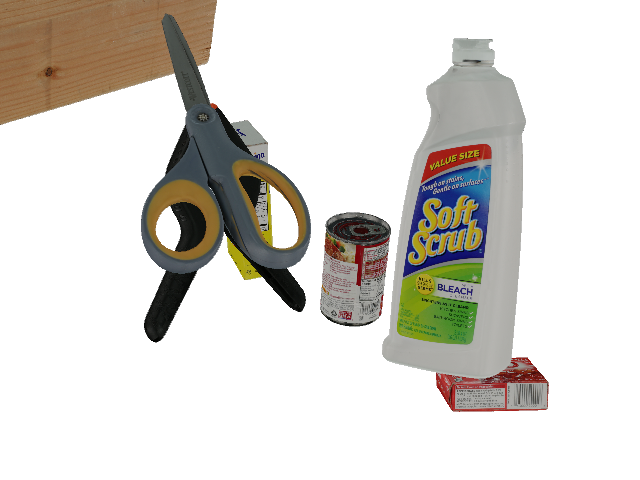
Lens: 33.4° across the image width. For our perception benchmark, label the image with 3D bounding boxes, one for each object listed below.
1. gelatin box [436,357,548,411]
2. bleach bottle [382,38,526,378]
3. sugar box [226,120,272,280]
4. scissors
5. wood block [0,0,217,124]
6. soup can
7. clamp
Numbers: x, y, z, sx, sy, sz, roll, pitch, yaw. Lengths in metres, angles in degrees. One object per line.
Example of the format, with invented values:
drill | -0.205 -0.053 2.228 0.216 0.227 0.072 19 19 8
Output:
gelatin box | 0.154 0.129 0.966 0.089 0.030 0.073 0 10 -3
bleach bottle | 0.103 -0.027 0.815 0.103 0.251 0.067 8 13 31
sugar box | -0.092 -0.050 1.318 0.048 0.176 0.093 -12 26 -15
scissors | -0.079 -0.053 0.591 0.096 0.202 0.016 -24 -33 -23
wood block | -0.191 -0.173 0.844 0.205 0.091 0.090 -24 54 -36
soup can | 0.036 0.031 1.122 0.068 0.102 0.068 3 28 -2
clamp | -0.085 -0.017 0.971 0.164 0.210 0.036 -1 2 -35
